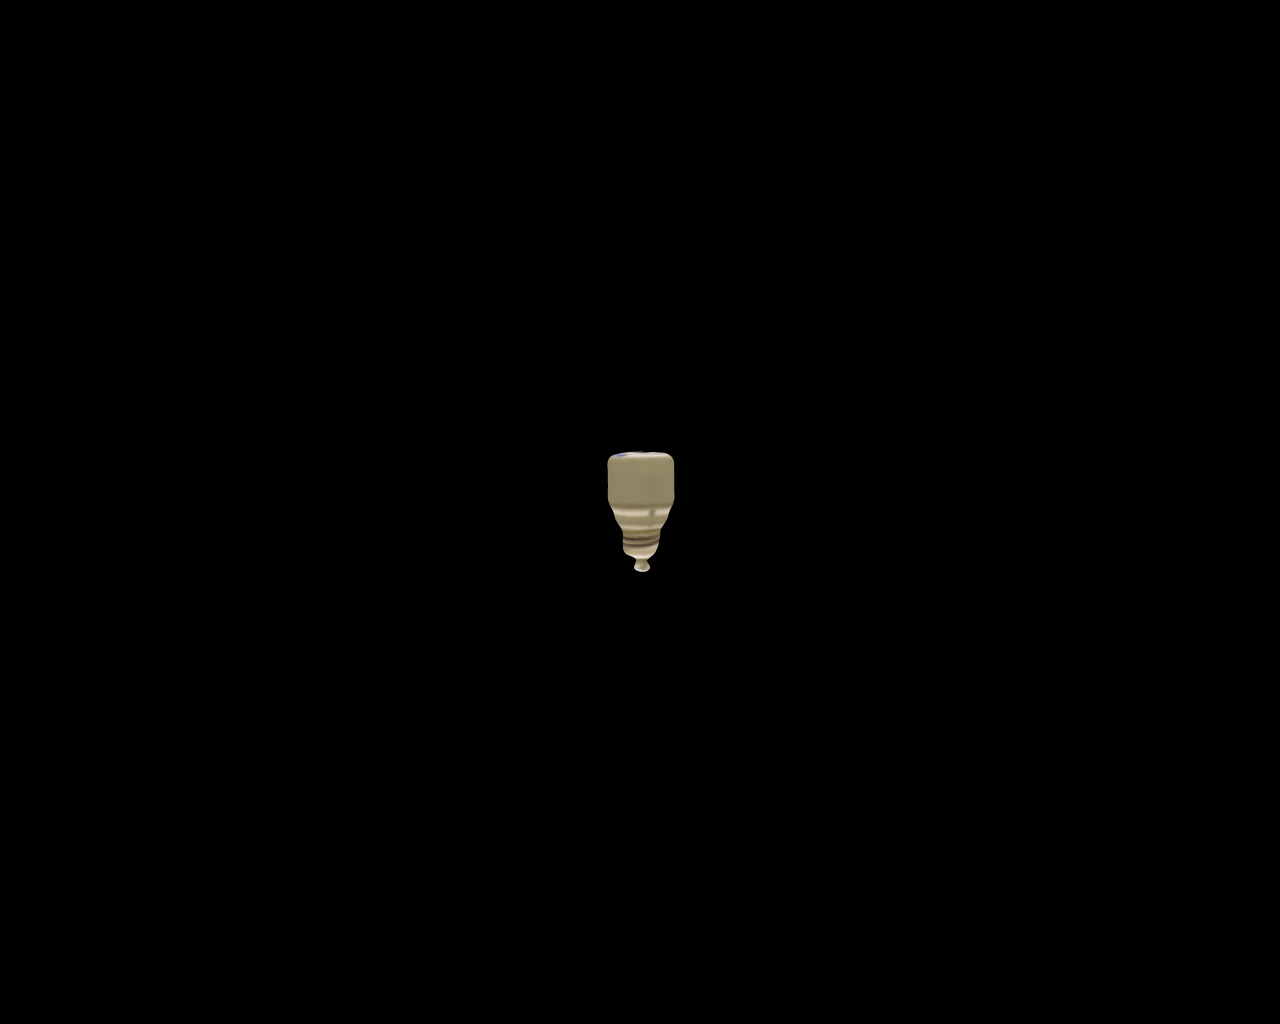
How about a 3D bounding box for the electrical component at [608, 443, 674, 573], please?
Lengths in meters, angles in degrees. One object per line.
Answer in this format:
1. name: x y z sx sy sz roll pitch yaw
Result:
1. electrical component: 0.001 -0.003 0.650 0.040 0.078 0.040 0 6 0
